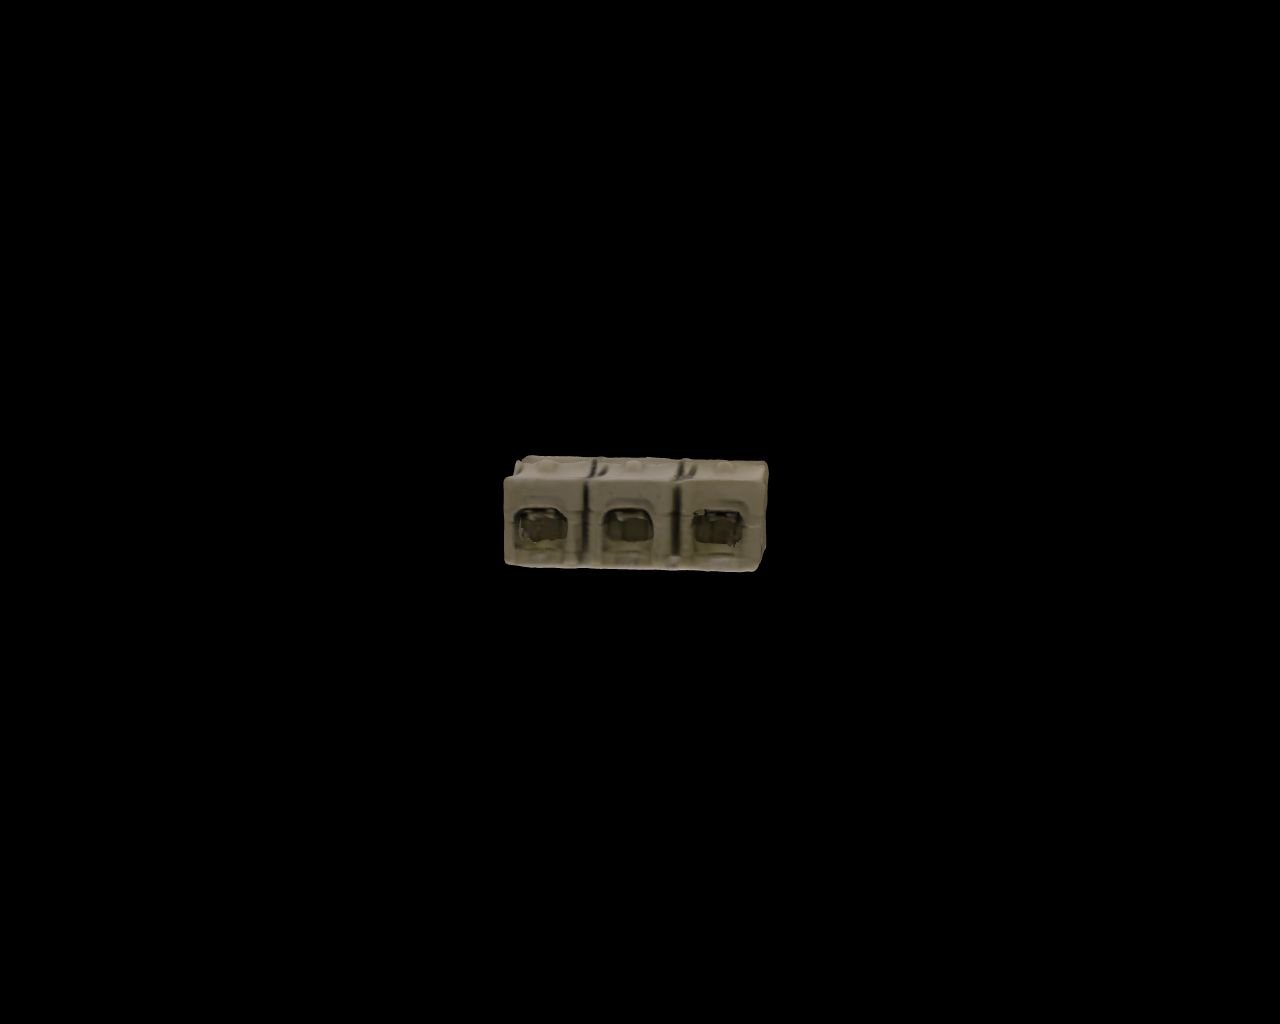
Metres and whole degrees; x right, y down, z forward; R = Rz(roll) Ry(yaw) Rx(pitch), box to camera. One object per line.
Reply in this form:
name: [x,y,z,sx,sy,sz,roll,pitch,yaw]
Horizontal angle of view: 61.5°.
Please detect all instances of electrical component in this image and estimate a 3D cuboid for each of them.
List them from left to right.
electrical component: [0.001,-0.003,0.650,0.150,0.061,0.089,1,8,9]
